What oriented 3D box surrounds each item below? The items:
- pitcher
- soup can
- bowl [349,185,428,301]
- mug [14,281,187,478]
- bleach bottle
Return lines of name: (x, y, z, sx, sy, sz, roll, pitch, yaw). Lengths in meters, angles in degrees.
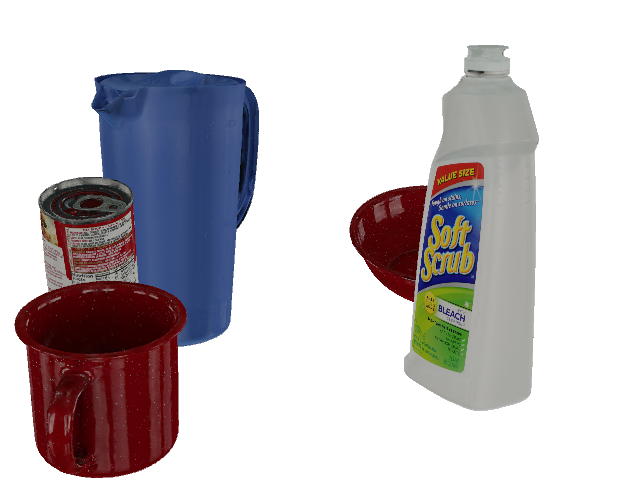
pitcher: (-0.128, -0.034, 0.980, 0.149, 0.243, 0.145, 0, 15, -7)
soup can: (-0.170, 0.013, 0.795, 0.068, 0.102, 0.068, 1, 30, -1)
bowl: (0.107, 0.012, 1.007, 0.162, 0.055, 0.162, 1, 35, -1)
mug: (-0.122, 0.083, 0.589, 0.093, 0.081, 0.117, 4, 23, 5)
bleach bottle: (0.109, -0.012, 0.761, 0.068, 0.251, 0.103, -9, 17, -29)
